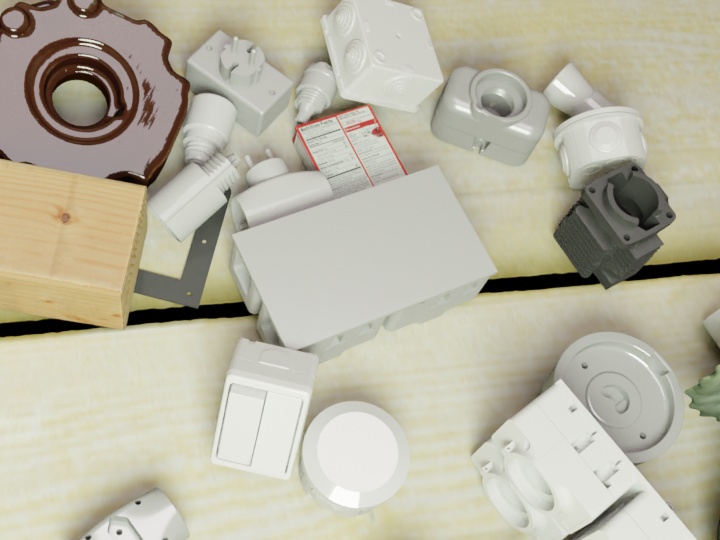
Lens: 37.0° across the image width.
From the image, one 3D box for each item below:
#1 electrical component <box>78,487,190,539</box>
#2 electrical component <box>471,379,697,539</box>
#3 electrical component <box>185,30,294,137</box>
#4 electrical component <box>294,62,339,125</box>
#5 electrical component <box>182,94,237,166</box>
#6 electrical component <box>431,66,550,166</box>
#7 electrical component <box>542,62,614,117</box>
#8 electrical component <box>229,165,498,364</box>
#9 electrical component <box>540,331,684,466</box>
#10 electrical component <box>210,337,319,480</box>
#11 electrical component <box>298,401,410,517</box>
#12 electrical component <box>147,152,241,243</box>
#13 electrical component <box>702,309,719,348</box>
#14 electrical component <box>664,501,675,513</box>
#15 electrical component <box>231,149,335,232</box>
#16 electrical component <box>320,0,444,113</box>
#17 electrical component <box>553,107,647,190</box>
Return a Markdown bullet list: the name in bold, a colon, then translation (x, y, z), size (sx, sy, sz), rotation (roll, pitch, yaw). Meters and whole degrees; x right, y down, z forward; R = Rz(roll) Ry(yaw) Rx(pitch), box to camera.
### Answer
- **electrical component**: translation (-0.152, 0.205, 0.747), size (0.077, 0.043, 0.079), rotation (-34, 75, -25)
- **electrical component**: translation (0.169, 0.186, 0.792), size (0.060, 0.105, 0.186), rotation (-33, 75, -24)
- **electrical component**: translation (-0.103, -0.171, 0.924), size (0.083, 0.075, 0.047), rotation (36, 62, 6)
- **electrical component**: translation (-0.042, -0.153, 0.952), size (0.035, 0.035, 0.061), rotation (24, 64, 0)
- **electrical component**: translation (-0.131, -0.112, 0.909), size (0.040, 0.040, 0.078), rotation (15, 64, -5)
- **electrical component**: translation (0.118, -0.141, 0.967), size (0.095, 0.059, 0.053), rotation (20, 62, -2)
- **electrical component**: translation (0.207, -0.157, 1.005), size (0.065, 0.044, 0.044), rotation (42, 63, 4)
- **electrical component**: translation (0.000, 0.000, 0.871), size (0.186, 0.060, 0.105), rotation (-20, 70, -20)
- **electrical component**: translation (0.196, 0.110, 0.860), size (0.108, 0.060, 0.108), rotation (5, 63, -10)
- **electrical component**: translation (-0.072, 0.109, 0.785), size (0.062, 0.096, 0.061), rotation (13, 27, -2)
- **electrical component**: translation (-0.006, 0.143, 0.805), size (0.080, 0.051, 0.080), rotation (5, 63, -10)
- **electrical component**: translation (-0.129, -0.065, 0.868), size (0.081, 0.043, 0.043), rotation (-43, 79, -10)
- **electrical component**: translation (0.350, 0.058, 0.928), size (0.079, 0.044, 0.077), rotation (-23, 72, -22)
- **electrical component**: translation (0.223, 0.191, 0.826), size (0.035, 0.061, 0.035), rotation (5, 64, -10)
- **electrical component**: translation (-0.071, -0.066, 0.897), size (0.077, 0.044, 0.079), rotation (-19, 70, -20)
- **electrical component**: translation (0.021, -0.196, 0.961), size (0.100, 0.048, 0.099), rotation (5, 60, -38)
- **electrical component**: translation (0.216, -0.109, 0.962), size (0.080, 0.080, 0.051), rotation (-3, 71, -14)
